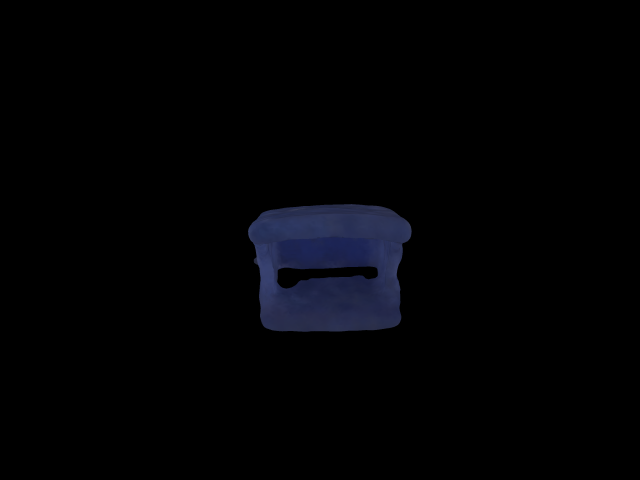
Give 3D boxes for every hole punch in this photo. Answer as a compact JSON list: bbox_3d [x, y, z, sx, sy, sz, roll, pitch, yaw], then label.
[{"bbox_3d":[0.004,0.001,0.400,0.108,0.091,0.101,-1,34,-2],"label":"hole punch"}]
